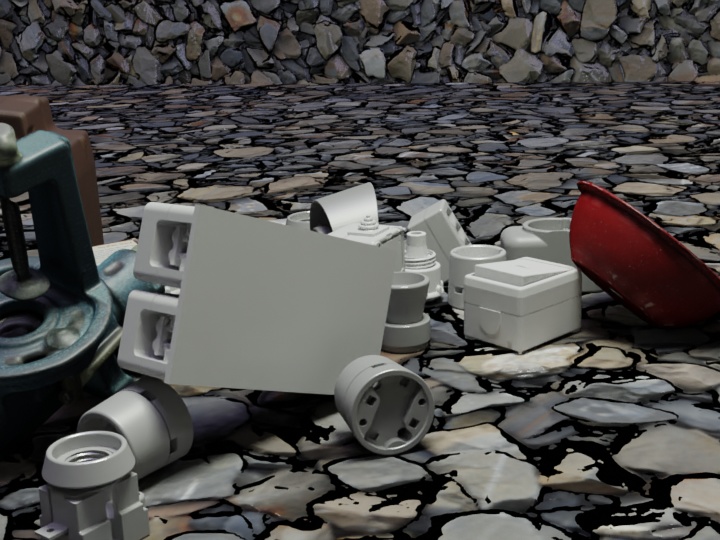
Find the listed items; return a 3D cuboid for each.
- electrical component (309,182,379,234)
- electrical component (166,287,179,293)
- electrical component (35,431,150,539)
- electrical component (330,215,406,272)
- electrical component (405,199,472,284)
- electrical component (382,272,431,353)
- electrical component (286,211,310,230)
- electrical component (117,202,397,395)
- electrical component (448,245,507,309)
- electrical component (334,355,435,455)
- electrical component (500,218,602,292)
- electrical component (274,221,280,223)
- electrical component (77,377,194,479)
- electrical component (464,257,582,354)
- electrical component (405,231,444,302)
[{"bbox_3d":[-0.009,-0.028,1.007,0.064,0.099,0.099,-13,18,-16],"label":"electrical component"},{"bbox_3d":[-0.189,-0.004,1.007,0.048,0.062,0.048,-2,15,1],"label":"electrical component"},{"bbox_3d":[-0.143,0.119,0.573,0.048,0.055,0.066,10,20,37],"label":"electrical component"},{"bbox_3d":[0.000,0.000,0.906,0.061,0.096,0.062,6,17,26],"label":"electrical component"},{"bbox_3d":[0.064,-0.019,1.039,0.077,0.065,0.047,-29,10,15],"label":"electrical component"},{"bbox_3d":[0.034,0.033,0.859,0.045,0.055,0.045,-2,16,1],"label":"electrical component"},{"bbox_3d":[-0.046,-0.027,1.081,0.058,0.057,0.078,-6,16,-14],"label":"electrical component"},{"bbox_3d":[-0.064,0.023,0.712,0.060,0.105,0.186,8,-2,41],"label":"electrical component"},{"bbox_3d":[0.106,0.006,0.963,0.055,0.047,0.055,-2,16,1],"label":"electrical component"},{"bbox_3d":[0.013,0.084,0.686,0.055,0.055,0.047,-7,13,-17],"label":"electrical component"},{"bbox_3d":[0.180,-0.014,1.002,0.095,0.059,0.053,-2,16,1],"label":"electrical component"},{"bbox_3d":[-0.119,-0.010,1.027,0.095,0.059,0.053,-5,16,-10],"label":"electrical component"},{"bbox_3d":[-0.137,0.099,0.651,0.055,0.055,0.047,9,22,34],"label":"electrical component"},{"bbox_3d":[0.137,0.022,0.876,0.096,0.061,0.062,-16,21,-40],"label":"electrical component"},{"bbox_3d":[0.052,-0.003,0.975,0.048,0.062,0.048,-2,16,1],"label":"electrical component"}]
